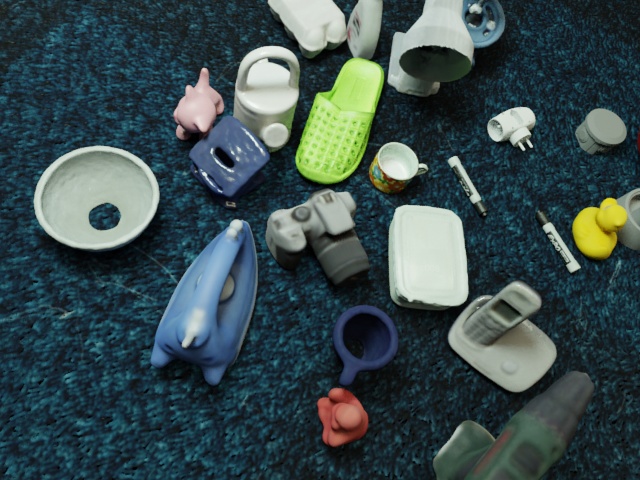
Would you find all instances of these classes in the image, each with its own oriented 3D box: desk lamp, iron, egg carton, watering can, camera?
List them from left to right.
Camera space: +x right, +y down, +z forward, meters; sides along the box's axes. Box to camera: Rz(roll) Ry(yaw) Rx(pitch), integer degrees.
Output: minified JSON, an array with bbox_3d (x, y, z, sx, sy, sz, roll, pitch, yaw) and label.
[{"bbox_3d":[-0.142,0.057,0.788,0.118,0.141,0.258,18,64,-3],"label":"iron"},{"bbox_3d":[-0.080,-0.223,0.898,0.101,0.194,0.172,-27,74,-21],"label":"watering can"},{"bbox_3d":[-0.021,-0.414,1.066,0.107,0.069,0.150,-31,75,-22],"label":"egg carton"},{"bbox_3d":[0.008,0.003,0.866,0.143,0.100,0.136,-22,72,-20],"label":"camera"},{"bbox_3d":[0.190,-0.345,0.998,0.118,0.213,0.203,10,64,-6],"label":"desk lamp"}]

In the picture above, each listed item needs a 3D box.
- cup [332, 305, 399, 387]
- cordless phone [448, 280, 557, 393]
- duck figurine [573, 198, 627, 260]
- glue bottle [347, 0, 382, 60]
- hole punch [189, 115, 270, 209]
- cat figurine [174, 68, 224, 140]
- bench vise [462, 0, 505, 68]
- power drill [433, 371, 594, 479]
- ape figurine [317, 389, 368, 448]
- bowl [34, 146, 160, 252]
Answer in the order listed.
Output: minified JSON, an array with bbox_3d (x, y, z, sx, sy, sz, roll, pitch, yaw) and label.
[{"bbox_3d":[0.050,0.160,0.807,0.091,0.095,0.118,27,64,2],"label":"cup"},{"bbox_3d":[0.279,0.134,0.815,0.147,0.185,0.094,35,64,6],"label":"cordless phone"},{"bbox_3d":[0.490,-0.023,0.985,0.077,0.086,0.104,16,64,-4],"label":"duck figurine"},{"bbox_3d":[0.087,-0.406,1.027,0.037,0.173,0.078,-15,70,-17],"label":"glue bottle"},{"bbox_3d":[-0.142,-0.122,0.897,0.101,0.091,0.108,-40,79,-24],"label":"hole punch"},{"bbox_3d":[-0.194,-0.214,0.913,0.067,0.117,0.128,11,64,-6],"label":"cat figurine"},{"bbox_3d":[0.281,-0.454,1.062,0.122,0.219,0.207,-9,68,-15],"label":"bench vise"},{"bbox_3d":[0.231,0.270,0.731,0.075,0.208,0.230,42,65,9],"label":"power drill"},{"bbox_3d":[0.033,0.239,0.769,0.076,0.092,0.078,28,64,2],"label":"ape figurine"},{"bbox_3d":[-0.319,-0.049,0.837,0.167,0.074,0.167,4,65,-9],"label":"bowl"}]
